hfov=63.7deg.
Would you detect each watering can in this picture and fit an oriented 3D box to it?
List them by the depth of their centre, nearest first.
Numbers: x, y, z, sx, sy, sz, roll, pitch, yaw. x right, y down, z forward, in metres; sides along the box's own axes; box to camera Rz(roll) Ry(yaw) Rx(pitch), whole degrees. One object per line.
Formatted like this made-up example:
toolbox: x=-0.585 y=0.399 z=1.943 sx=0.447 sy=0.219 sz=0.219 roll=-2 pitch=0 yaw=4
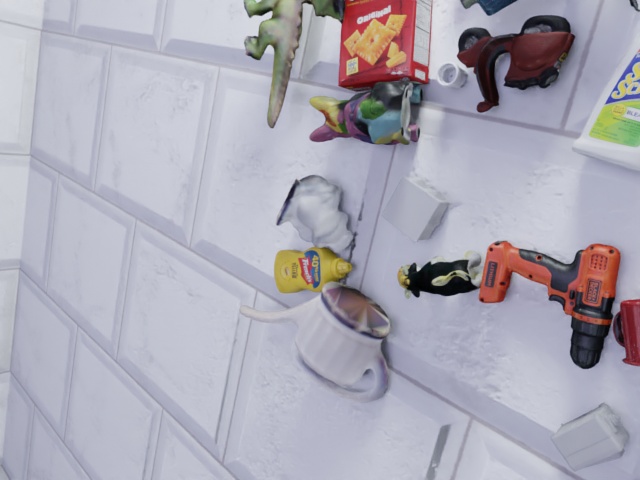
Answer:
watering can: x=-0.002 y=0.177 z=1.032 sx=0.350 sy=0.105 sz=0.220 roll=35 pitch=116 yaw=15

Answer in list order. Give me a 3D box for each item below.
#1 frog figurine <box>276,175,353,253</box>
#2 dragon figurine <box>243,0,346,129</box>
frog figurine: x=0.003 y=-0.053 z=1.062 sx=0.159 sy=0.124 sz=0.136 roll=28 pitch=104 yaw=-2
dragon figurine: x=-0.039 y=-0.444 z=1.025 sx=0.242 sy=0.122 sz=0.411 roll=-6 pitch=88 yaw=51
